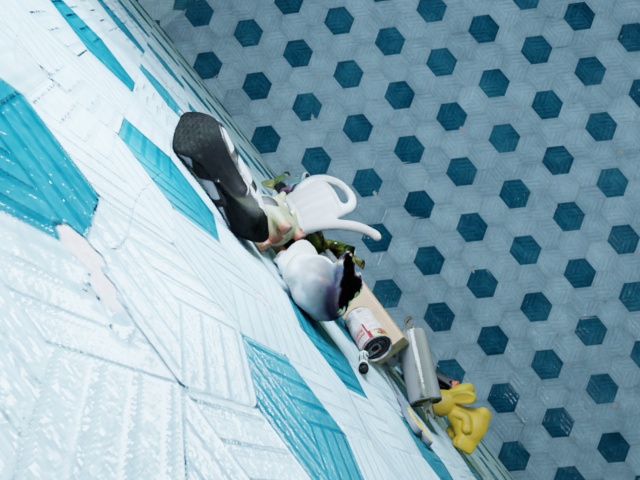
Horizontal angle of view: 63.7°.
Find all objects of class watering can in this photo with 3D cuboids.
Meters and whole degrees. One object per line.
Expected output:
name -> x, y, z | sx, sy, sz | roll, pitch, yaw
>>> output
watering can -> 0.004, -0.071, 1.402 | 0.354, 0.225, 0.101 | 55, -15, 48

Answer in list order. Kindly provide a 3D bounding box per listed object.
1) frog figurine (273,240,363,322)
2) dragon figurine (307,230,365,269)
frog figurine -> -0.021, 0.062, 0.844 | 0.160, 0.124, 0.136 | 12, -10, 29
dragon figurine -> 0.001, 0.020, 1.705 | 0.245, 0.123, 0.403 | 29, -18, 49
